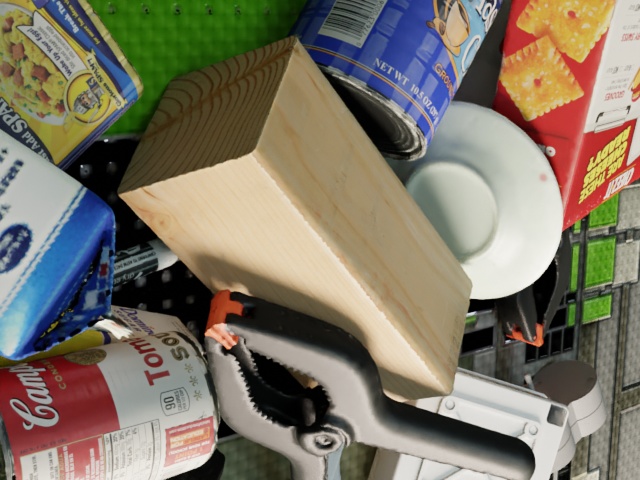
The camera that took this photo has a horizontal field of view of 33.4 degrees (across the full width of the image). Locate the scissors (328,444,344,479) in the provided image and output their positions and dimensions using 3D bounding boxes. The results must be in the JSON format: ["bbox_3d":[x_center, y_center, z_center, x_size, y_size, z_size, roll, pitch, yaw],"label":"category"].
[{"bbox_3d":[0.015,0.146,0.713,0.096,0.016,0.201,39,74,-40],"label":"scissors"}]

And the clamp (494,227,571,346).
[{"bbox_3d":[0.154,-0.007,0.781,0.120,0.039,0.171,5,96,-40],"label":"clamp"}]

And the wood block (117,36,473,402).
[{"bbox_3d":[-0.004,0.000,0.599,0.206,0.091,0.090,50,42,-35],"label":"wood block"}]

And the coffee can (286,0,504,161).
[{"bbox_3d":[0.046,-0.132,0.620,0.102,0.103,0.140,37,75,-39],"label":"coffee can"}]

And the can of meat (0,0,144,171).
[{"bbox_3d":[-0.144,-0.079,0.502,0.083,0.058,0.102,-49,127,-24],"label":"can of meat"}]

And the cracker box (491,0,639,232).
[{"bbox_3d":[0.179,-0.132,0.661,0.163,0.072,0.214,-28,135,-44],"label":"cracker box"}]

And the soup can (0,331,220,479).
[{"bbox_3d":[-0.105,0.083,0.486,0.102,0.069,0.068,-10,106,-34],"label":"soup can"}]

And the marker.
[{"bbox_3d":[-0.108,0.015,0.577,0.120,0.020,0.020,-22,113,-35],"label":"marker"}]

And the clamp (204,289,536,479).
[{"bbox_3d":[-0.001,0.109,0.612,0.209,0.165,0.036,41,31,-26],"label":"clamp"}]

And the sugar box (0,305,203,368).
[{"bbox_3d":[-0.150,0.073,0.525,0.175,0.048,0.093,14,108,-39],"label":"sugar box"}]

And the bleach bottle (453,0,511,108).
[{"bbox_3d":[0.144,-0.152,0.728,0.102,0.068,0.250,43,75,-43],"label":"bleach bottle"}]
